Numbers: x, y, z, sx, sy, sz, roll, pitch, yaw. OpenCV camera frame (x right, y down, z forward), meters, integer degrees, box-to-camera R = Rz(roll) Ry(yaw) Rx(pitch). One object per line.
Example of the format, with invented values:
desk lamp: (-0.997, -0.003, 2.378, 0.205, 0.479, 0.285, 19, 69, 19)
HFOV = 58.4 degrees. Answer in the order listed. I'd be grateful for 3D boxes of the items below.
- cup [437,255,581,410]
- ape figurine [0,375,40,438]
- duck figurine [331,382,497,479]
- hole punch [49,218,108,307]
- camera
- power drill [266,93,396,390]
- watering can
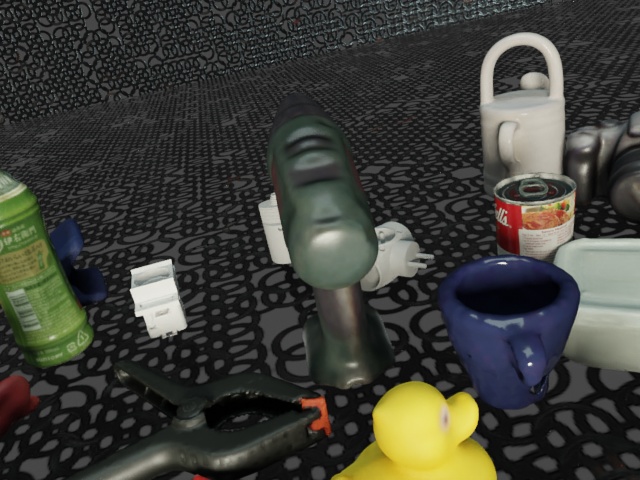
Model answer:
cup: (0.132, 0.076, 0.390, 0.091, 0.095, 0.117, -8, 26, 7)
ape figurine: (-0.293, 0.122, 0.481, 0.077, 0.092, 0.076, 7, 31, 34)
duck figurine: (0.051, 0.125, 0.335, 0.105, 0.086, 0.077, -17, 26, -11)
hole punch: (-0.314, 0.036, 0.670, 0.101, 0.091, 0.108, -22, 27, -21)
camera: (0.338, -0.082, 0.624, 0.142, 0.101, 0.137, 5, 30, 31)
power drill: (0.004, 0.002, 0.467, 0.075, 0.209, 0.229, -13, 25, -2)
watering can: (0.248, -0.157, 0.709, 0.100, 0.194, 0.173, -7, 26, 11)
